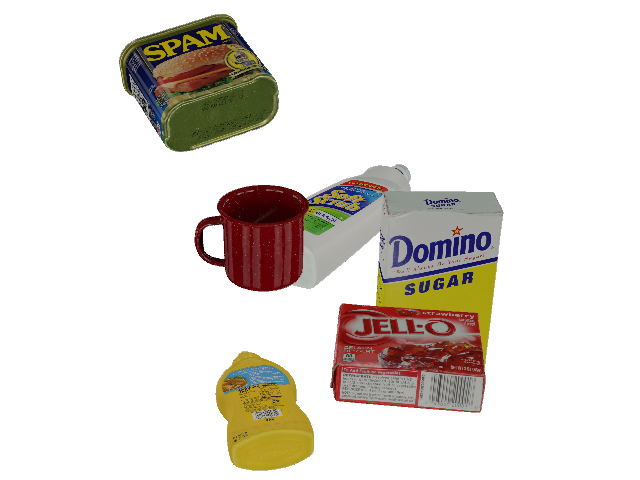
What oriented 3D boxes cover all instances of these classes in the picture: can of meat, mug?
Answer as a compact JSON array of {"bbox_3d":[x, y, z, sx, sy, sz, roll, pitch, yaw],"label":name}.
[{"bbox_3d":[-0.093,-0.122,0.832,0.102,0.057,0.084,-21,52,-19],"label":"can of meat"},{"bbox_3d":[-0.070,0.000,1.092,0.117,0.081,0.093,-4,29,-9],"label":"mug"}]

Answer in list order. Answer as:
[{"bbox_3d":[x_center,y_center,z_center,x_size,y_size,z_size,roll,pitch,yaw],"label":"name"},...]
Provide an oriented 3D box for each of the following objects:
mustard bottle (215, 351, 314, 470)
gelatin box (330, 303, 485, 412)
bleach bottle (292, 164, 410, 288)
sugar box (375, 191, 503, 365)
[{"bbox_3d":[-0.074,0.190,1.260,0.096,0.058,0.192,-8,29,-11],"label":"mustard bottle"},{"bbox_3d":[0.053,0.069,0.647,0.089,0.030,0.073,4,26,3],"label":"gelatin box"},{"bbox_3d":[0.027,-0.033,1.303,0.103,0.068,0.250,20,38,29],"label":"bleach bottle"},{"bbox_3d":[0.093,0.047,0.872,0.093,0.176,0.048,0,28,-3],"label":"sugar box"}]
